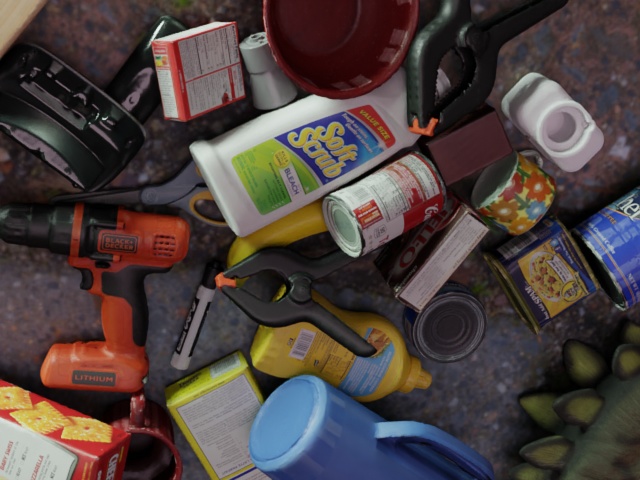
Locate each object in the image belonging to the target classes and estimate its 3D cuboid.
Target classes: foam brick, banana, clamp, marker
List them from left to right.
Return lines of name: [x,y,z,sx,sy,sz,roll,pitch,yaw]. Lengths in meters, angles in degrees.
marker: [-0.124,0.076,1.088,0.020,0.020,0.121,17,105,-16]
banana: [-0.017,-0.010,1.071,0.198,0.037,0.069,-26,130,1]
clamp: [-0.015,0.058,1.040,0.171,0.039,0.120,-3,81,-9]
clamp: [0.131,-0.198,0.997,0.164,0.036,0.210,35,83,-26]
foam brick: [0.142,-0.097,1.058,0.078,0.053,0.051,-27,112,-1]

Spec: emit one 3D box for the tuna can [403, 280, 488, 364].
tuna can: [0.134,0.088,1.133,0.086,0.034,0.086,-4,110,-11]

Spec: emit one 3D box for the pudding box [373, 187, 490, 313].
pudding box: [0.110,0.006,1.069,0.039,0.090,0.113,33,101,-21]

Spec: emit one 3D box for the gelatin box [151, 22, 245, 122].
gelatin box: [-0.110,-0.156,0.977,0.089,0.030,0.073,-31,122,-46]

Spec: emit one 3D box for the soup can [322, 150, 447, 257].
soup can: [0.061,-0.035,1.025,0.102,0.069,0.068,-29,114,-21]

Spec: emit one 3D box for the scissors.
scissors: [-0.153,-0.061,1.035,0.201,0.016,0.096,11,106,-14]

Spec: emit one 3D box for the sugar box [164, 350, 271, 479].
sugar box: [-0.083,0.213,1.132,0.093,0.048,0.176,-26,115,-1]

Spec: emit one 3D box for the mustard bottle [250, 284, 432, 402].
mustard bottle: [0.031,0.118,1.111,0.191,0.058,0.096,22,103,-17]

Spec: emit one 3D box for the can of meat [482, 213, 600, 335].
can of meat: [0.233,0.034,1.121,0.084,0.057,0.102,-34,112,1]

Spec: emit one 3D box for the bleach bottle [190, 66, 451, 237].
bleach bottle: [0.009,-0.103,1.019,0.250,0.068,0.102,-29,112,-8]

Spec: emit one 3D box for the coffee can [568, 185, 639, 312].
coffee can: [0.344,-0.006,1.102,0.140,0.103,0.102,-33,112,2]

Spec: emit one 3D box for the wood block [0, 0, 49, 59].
wood block: [-0.307,-0.193,0.919,0.090,0.090,0.206,39,99,-20]

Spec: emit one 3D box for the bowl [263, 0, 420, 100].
bowl: [0.011,-0.212,0.978,0.161,0.055,0.162,-8,107,-26]

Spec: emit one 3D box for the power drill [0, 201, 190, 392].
power drill: [-0.226,0.053,1.033,0.184,0.057,0.188,6,113,-10]

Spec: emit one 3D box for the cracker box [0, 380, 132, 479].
cracker box: [-0.301,0.231,1.034,0.214,0.072,0.164,19,107,17]

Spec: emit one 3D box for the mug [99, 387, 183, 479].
mug: [-0.188,0.204,1.087,0.093,0.081,0.117,-1,110,-10]

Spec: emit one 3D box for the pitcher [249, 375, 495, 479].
pitcher: [0.053,0.237,1.098,0.242,0.145,0.149,39,79,-29]
